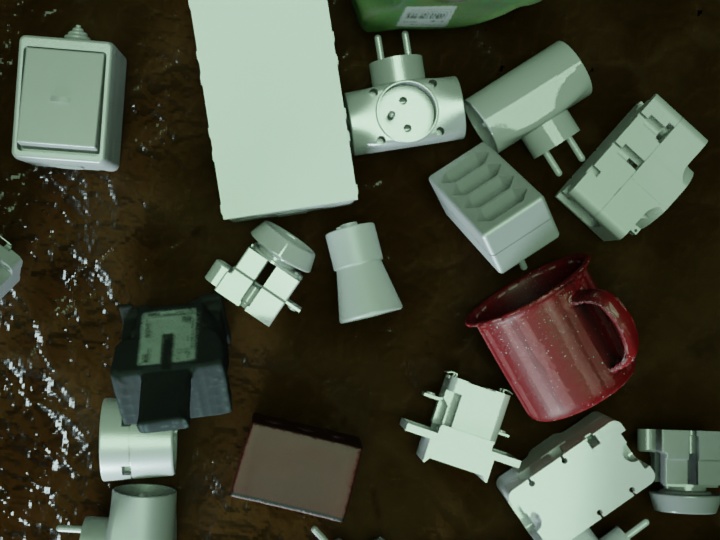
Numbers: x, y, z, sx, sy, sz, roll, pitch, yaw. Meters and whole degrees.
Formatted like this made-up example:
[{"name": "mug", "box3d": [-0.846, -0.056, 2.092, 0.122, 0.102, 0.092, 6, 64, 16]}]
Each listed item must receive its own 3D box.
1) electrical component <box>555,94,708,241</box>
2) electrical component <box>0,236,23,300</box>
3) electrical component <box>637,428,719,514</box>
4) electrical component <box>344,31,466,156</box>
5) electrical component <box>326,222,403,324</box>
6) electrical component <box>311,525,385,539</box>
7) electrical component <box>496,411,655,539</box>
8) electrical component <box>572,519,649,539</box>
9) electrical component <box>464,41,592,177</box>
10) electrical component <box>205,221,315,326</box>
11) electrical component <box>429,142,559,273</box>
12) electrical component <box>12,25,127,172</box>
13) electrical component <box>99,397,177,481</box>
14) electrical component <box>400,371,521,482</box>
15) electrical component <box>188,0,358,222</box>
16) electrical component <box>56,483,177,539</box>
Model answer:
[{"name": "electrical component", "box3d": [0.188, -0.066, 0.736, 0.056, 0.050, 0.089, 42, 89, -2]}, {"name": "electrical component", "box3d": [-0.257, 0.008, 0.706, 0.042, 0.081, 0.063, 38, 60, -2]}, {"name": "electrical component", "box3d": [0.224, 0.138, 0.742, 0.066, 0.048, 0.055, 2, 83, -2]}, {"name": "electrical component", "box3d": [0.027, -0.122, 0.731, 0.077, 0.044, 0.079, -9, 90, -3]}, {"name": "electrical component", "box3d": [0.000, 0.000, 0.733, 0.044, 0.044, 0.065, -14, 86, -2]}, {"name": "electrical component", "box3d": [-0.013, 0.210, 0.732, 0.077, 0.043, 0.079, -42, 92, -2]}, {"name": "electrical component", "box3d": [0.144, 0.142, 0.732, 0.089, 0.056, 0.050, -34, 92, -2]}, {"name": "electrical component", "box3d": [0.172, 0.203, 0.739, 0.079, 0.044, 0.077, -36, 91, -2]}, {"name": "electrical component", "box3d": [0.124, -0.103, 0.736, 0.077, 0.044, 0.079, -33, 92, -2]}, {"name": "electrical component", "box3d": [-0.062, 0.001, 0.728, 0.066, 0.048, 0.055, 34, 96, -2]}, {"name": "electrical component", "box3d": [0.095, -0.030, 0.726, 0.047, 0.083, 0.075, -33, 130, -2]}, {"name": "electrical component", "box3d": [-0.192, -0.116, 0.714, 0.062, 0.061, 0.096, 4, 90, -3]}, {"name": "electrical component", "box3d": [-0.148, 0.113, 0.721, 0.047, 0.055, 0.055, 0, 90, -6]}, {"name": "electrical component", "box3d": [0.072, 0.106, 0.736, 0.081, 0.042, 0.063, 19, 87, -3]}, {"name": "electrical component", "box3d": [-0.057, -0.112, 0.719, 0.089, 0.062, 0.150, -9, 91, -2]}, {"name": "electrical component", "box3d": [-0.166, 0.185, 0.725, 0.079, 0.043, 0.077, 4, 90, -2]}]
